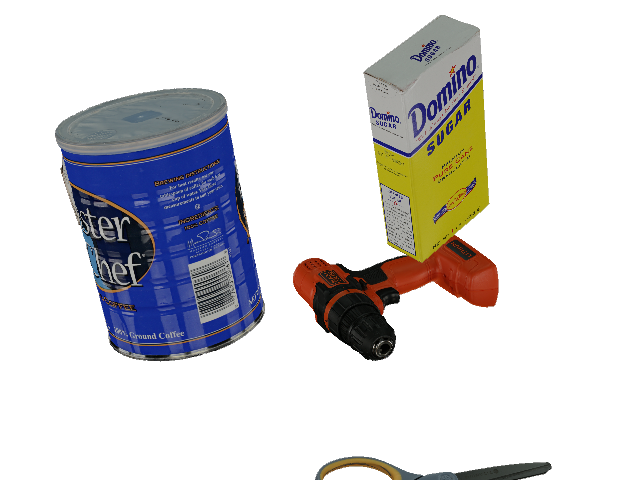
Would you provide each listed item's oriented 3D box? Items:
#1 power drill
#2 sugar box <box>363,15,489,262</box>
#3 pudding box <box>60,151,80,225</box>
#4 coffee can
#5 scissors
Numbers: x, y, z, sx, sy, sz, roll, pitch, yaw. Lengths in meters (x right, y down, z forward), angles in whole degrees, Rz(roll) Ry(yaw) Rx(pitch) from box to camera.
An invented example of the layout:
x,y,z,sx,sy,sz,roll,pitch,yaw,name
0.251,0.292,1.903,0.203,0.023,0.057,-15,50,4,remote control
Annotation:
x,y,z,sx,sy,sz,roll,pitch,yaw,name
0.084,0.053,1.093,0.187,0.057,0.185,-11,27,-21,power drill
0.088,-0.077,0.841,0.048,0.176,0.093,31,58,34,sugar box
-0.180,-0.054,0.952,0.089,0.039,0.114,-3,26,-22,pudding box
-0.096,-0.012,0.658,0.103,0.140,0.103,-8,23,3,coffee can
0.095,0.213,0.861,0.201,0.016,0.096,5,44,-5,scissors
